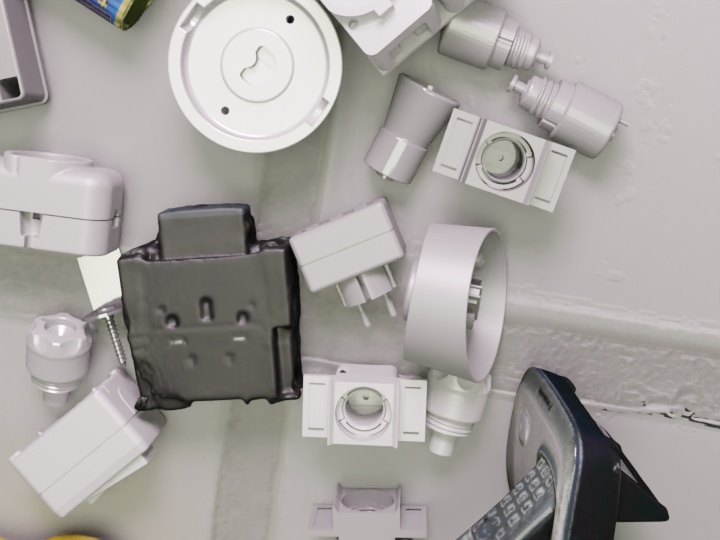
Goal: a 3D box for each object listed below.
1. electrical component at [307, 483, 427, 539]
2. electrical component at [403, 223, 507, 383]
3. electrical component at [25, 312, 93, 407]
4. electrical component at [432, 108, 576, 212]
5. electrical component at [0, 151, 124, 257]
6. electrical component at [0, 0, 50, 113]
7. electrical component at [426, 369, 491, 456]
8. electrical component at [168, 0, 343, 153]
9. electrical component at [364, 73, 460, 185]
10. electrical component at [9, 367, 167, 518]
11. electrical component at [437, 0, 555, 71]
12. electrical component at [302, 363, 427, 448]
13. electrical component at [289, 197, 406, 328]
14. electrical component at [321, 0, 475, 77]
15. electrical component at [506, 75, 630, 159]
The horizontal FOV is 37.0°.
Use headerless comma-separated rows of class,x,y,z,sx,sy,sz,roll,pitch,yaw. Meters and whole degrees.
electrical component,0.006,0.185,0.743,0.081,0.042,0.063,0,102,4
electrical component,0.062,0.019,0.688,0.064,0.099,0.099,11,99,8
electrical component,-0.207,0.064,0.736,0.043,0.043,0.062,13,118,1
electrical component,0.091,-0.071,0.687,0.081,0.064,0.042,20,101,0
electrical component,-0.208,-0.046,0.712,0.095,0.053,0.059,7,99,2
electrical component,-0.270,-0.152,0.697,0.109,0.056,0.108,-11,97,4
electrical component,0.062,0.094,0.725,0.043,0.043,0.062,14,101,1
electrical component,-0.063,-0.130,0.687,0.108,0.060,0.108,0,99,3
electrical component,0.031,-0.089,0.699,0.044,0.044,0.065,27,104,-1
electrical component,-0.186,0.123,0.733,0.096,0.061,0.061,-39,95,8
electrical component,0.086,-0.147,0.687,0.078,0.040,0.040,20,99,0
electrical component,0.003,0.088,0.717,0.081,0.064,0.042,3,98,2
electrical component,0.000,0.000,0.711,0.066,0.047,0.076,-22,96,7
electrical component,-0.007,-0.226,0.649,0.105,0.060,0.186,-39,82,8
electrical component,0.132,-0.103,0.691,0.078,0.040,0.040,27,99,-2
